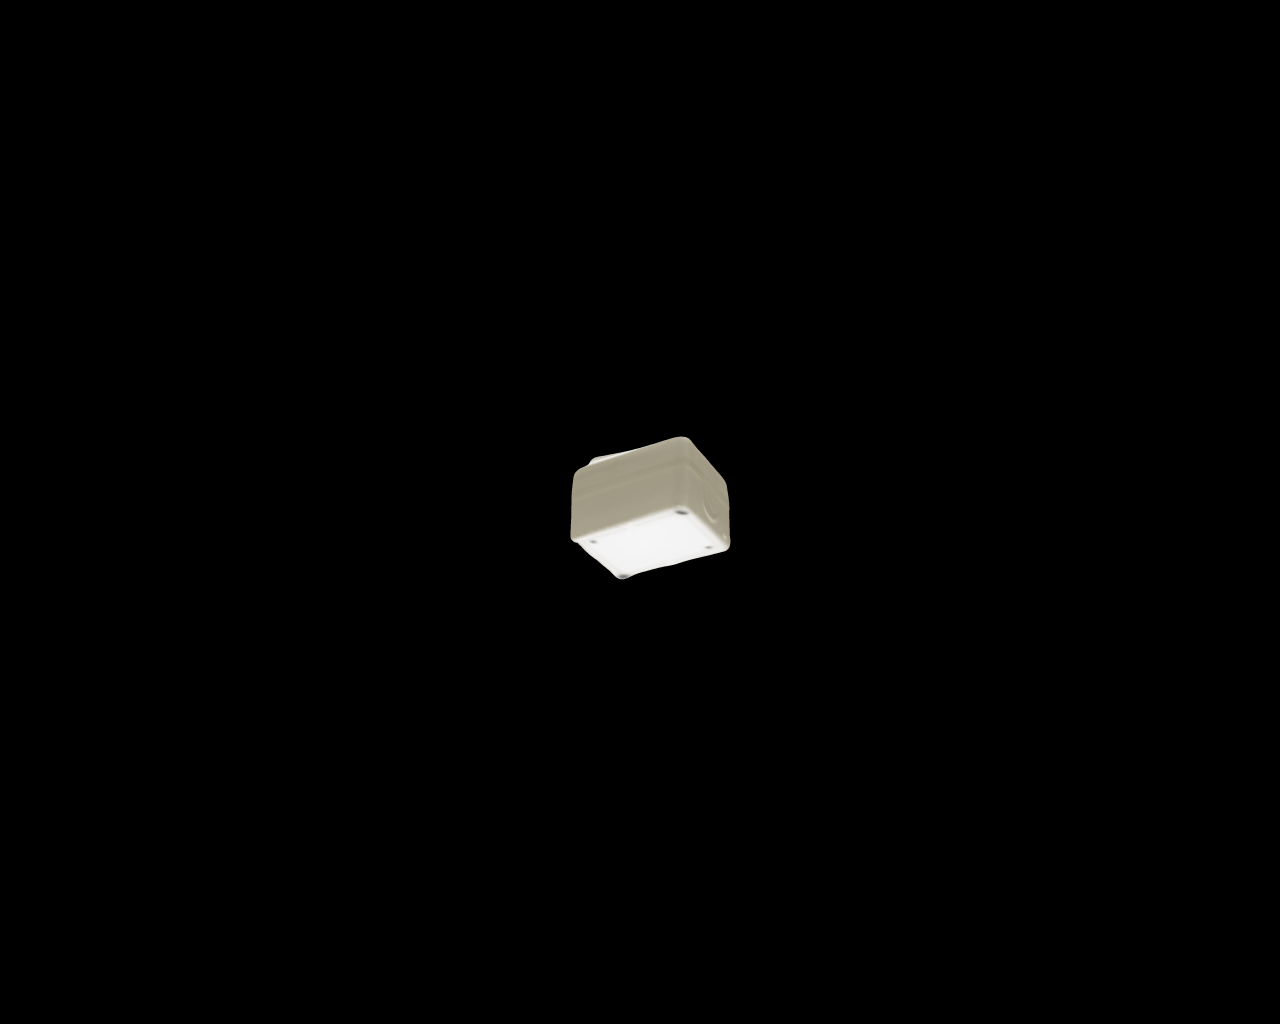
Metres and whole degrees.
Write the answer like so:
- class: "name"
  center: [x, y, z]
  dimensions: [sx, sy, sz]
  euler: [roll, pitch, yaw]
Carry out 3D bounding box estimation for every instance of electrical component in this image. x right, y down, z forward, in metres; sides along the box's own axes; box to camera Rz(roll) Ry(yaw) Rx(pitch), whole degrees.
- class: "electrical component"
  center: [0.001, -0.003, 0.650]
  dimensions: [0.096, 0.061, 0.061]
  euler: [-17, -36, 24]
